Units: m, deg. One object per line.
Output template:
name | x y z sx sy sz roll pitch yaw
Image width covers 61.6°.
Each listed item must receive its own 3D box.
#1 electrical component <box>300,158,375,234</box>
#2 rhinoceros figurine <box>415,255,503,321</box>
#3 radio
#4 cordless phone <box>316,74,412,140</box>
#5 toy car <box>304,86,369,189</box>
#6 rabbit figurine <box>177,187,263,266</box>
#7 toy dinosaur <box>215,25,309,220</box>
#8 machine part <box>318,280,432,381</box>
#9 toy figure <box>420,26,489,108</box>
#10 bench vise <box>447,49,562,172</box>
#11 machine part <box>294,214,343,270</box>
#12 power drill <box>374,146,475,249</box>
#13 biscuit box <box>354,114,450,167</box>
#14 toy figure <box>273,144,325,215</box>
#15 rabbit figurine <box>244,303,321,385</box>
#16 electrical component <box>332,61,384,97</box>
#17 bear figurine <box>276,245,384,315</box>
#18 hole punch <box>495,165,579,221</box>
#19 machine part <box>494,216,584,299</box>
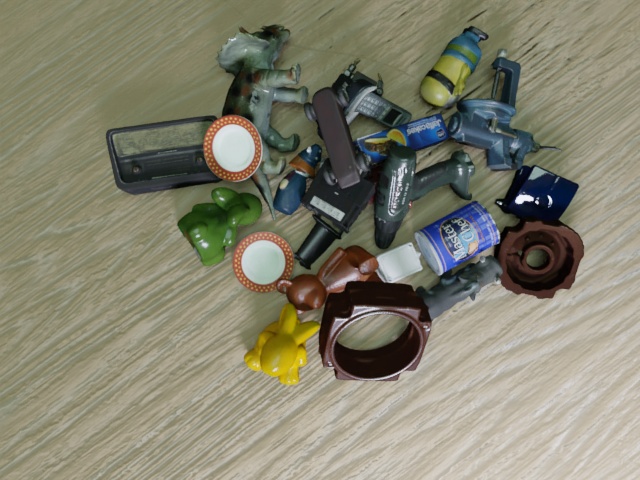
electrical component | 0.043 -0.097 1.061 0.115 0.058 0.134 33 84 9
rhinoceros figurine | 0.282 0.094 1.104 0.190 0.112 0.073 -32 87 5
radio | -0.313 -0.173 1.115 0.230 0.073 0.131 -9 88 -2
cordless phone | 0.093 -0.251 1.126 0.184 0.089 0.146 16 125 -36
toy car | 0.033 -0.195 1.023 0.089 0.053 0.202 -21 78 20
rabbit figurine | -0.195 -0.050 1.089 0.170 0.159 0.121 -33 79 -18
toy dinosaur | -0.137 -0.257 1.108 0.192 0.131 0.404 15 97 15
machine part | 0.105 0.183 1.055 0.201 0.087 0.201 4 124 -10
toy figure | 0.281 -0.364 1.138 0.089 0.082 0.180 27 92 11
bench vise | 0.379 -0.270 1.116 0.224 0.129 0.240 10 90 -8
machine part | -0.002 -0.003 1.136 0.084 0.039 0.139 35 85 -9
power drill | 0.206 -0.096 1.102 0.207 0.086 0.231 -13 130 -10
biscuit box | 0.165 -0.204 1.118 0.203 0.063 0.059 -20 90 -14
toy figure | -0.044 -0.126 1.081 0.058 0.064 0.154 24 81 12
rabbit figurine | -0.068 0.215 1.059 0.122 0.173 0.162 36 91 4
electrical component | 0.086 -0.329 1.146 0.102 0.045 0.078 36 86 0
bear figurine | 0.022 0.093 1.088 0.196 0.132 0.120 -29 123 -9
hole punch | 0.462 -0.092 1.129 0.142 0.092 0.115 23 91 -4
machine part | 0.449 0.035 1.114 0.179 0.056 0.179 2 106 6
